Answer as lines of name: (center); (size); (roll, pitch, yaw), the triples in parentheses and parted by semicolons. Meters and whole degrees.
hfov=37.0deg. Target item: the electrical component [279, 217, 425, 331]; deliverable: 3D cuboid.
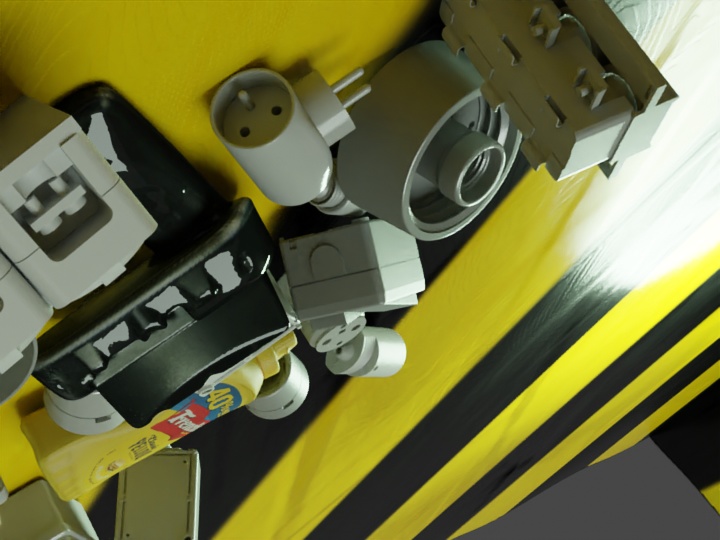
electrical component: (0.000, 0.000, 0.691); (0.062, 0.061, 0.096); (-13, -179, 23)

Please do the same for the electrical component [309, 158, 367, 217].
electrical component: (-0.017, -0.050, 0.639); (0.035, 0.035, 0.061); (-45, 154, 28)

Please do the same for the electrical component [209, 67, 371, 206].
electrical component: (-0.029, -0.076, 0.551); (0.079, 0.043, 0.077); (-34, 159, 0)

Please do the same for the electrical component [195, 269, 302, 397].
electrical component: (-0.097, 0.031, 0.663); (0.096, 0.061, 0.062); (-36, 159, 6)

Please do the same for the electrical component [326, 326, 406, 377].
electrical component: (0.002, 0.069, 0.911); (0.043, 0.043, 0.081); (-41, 158, 19)

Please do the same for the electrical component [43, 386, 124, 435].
electrical component: (-0.164, 0.065, 0.654); (0.055, 0.055, 0.047); (-21, 152, -28)

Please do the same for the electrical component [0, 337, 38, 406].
electrical component: (-0.208, 0.030, 0.499); (0.099, 0.064, 0.099); (-28, 158, -13)

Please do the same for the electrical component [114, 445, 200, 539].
electrical component: (-0.162, 0.186, 0.872); (0.062, 0.096, 0.061); (1, 153, -5)

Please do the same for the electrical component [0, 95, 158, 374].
electrical component: (-0.160, 0.006, 0.416); (0.150, 0.089, 0.061); (-42, 118, -12)

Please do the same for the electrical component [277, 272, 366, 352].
electrical component: (-0.027, 0.023, 0.754); (0.045, 0.055, 0.045); (-28, 158, -12)

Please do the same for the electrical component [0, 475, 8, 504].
electrical component: (-0.270, 0.162, 0.708); (0.078, 0.058, 0.057); (-26, 155, -20)

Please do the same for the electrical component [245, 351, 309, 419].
electrical component: (-0.071, 0.081, 0.820); (0.055, 0.055, 0.047); (-32, 155, -4)

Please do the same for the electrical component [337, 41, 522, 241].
electrical component: (0.047, -0.067, 0.608); (0.108, 0.060, 0.108); (-33, 144, -29)

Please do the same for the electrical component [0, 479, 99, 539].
electrical component: (-0.269, 0.223, 0.841); (0.109, 0.056, 0.108); (-30, 159, -9)

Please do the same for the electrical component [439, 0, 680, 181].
electrical component: (0.096, -0.110, 0.548); (0.063, 0.121, 0.078); (-24, 157, -17)
